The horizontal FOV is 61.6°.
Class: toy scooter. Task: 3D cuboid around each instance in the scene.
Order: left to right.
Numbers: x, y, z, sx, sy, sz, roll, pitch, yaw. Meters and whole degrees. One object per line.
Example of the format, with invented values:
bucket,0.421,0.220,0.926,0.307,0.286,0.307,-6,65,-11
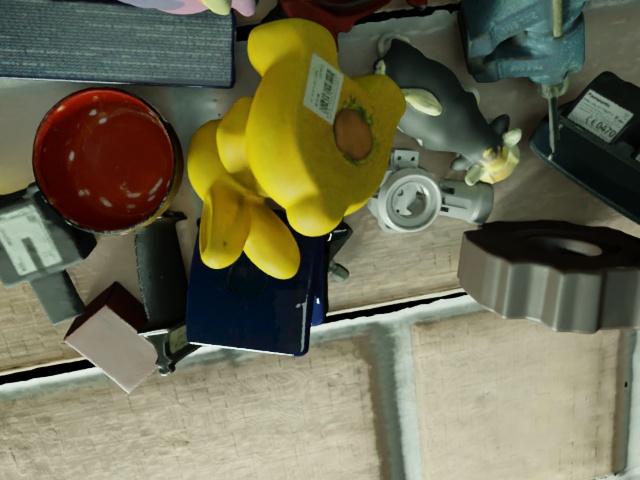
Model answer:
toy scooter,0.015,-0.222,0.409,0.135,0.075,0.183,-8,112,-4

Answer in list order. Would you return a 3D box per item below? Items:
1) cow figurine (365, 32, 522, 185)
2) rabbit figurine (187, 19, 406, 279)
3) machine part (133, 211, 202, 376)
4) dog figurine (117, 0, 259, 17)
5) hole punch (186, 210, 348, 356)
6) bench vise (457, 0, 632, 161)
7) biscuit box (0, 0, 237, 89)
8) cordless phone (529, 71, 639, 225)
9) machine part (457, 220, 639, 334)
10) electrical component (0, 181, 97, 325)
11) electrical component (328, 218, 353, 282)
cow figurine,0.110,-0.101,0.448,0.167,0.098,0.068,32,107,-12
rabbit figurine,-0.036,-0.054,0.401,0.122,0.173,0.162,11,83,-46
machine part,-0.134,0.042,0.480,0.039,0.084,0.138,-5,102,28
dog figurine,-0.146,-0.198,0.318,0.219,0.191,0.108,7,109,5
hole punch,-0.053,0.035,0.462,0.142,0.092,0.115,4,108,14
bench vise,0.214,-0.194,0.367,0.241,0.129,0.223,-11,132,19
biscuit box,-0.167,-0.153,0.412,0.203,0.059,0.062,1,109,-9
cordless phone,0.285,-0.059,0.498,0.088,0.147,0.184,-51,147,12
machine part,0.212,0.023,0.472,0.179,0.179,0.056,-3,105,-8
electrical component,-0.235,0.009,0.461,0.075,0.048,0.119,-22,110,-1
electrical component,-0.001,-0.002,0.507,0.094,0.021,0.063,37,99,-16
